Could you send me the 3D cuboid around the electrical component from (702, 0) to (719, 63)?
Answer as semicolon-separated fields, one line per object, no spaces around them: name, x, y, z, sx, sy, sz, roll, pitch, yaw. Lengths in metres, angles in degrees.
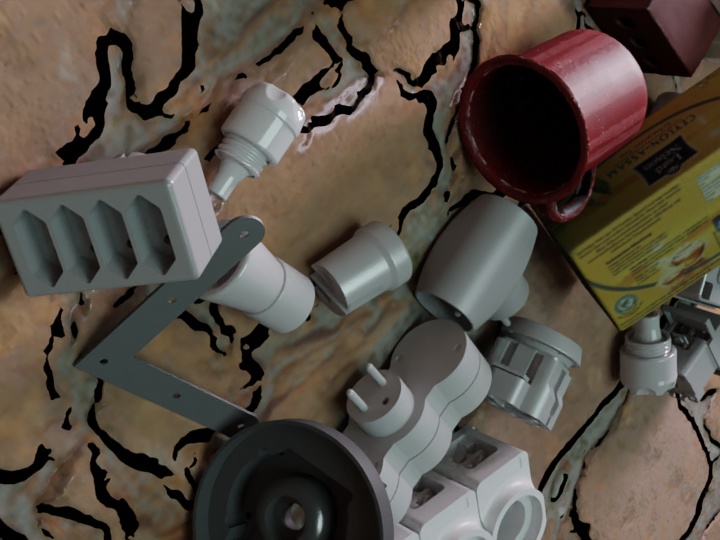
electrical component;0.286;-0.181;0.789;0.113;0.078;0.057;-6;103;-41

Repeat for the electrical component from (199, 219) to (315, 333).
electrical component;-0.054;0.007;0.561;0.065;0.044;0.044;36;78;-47

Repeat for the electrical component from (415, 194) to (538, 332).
electrical component;0.082;0.006;0.682;0.077;0.043;0.079;-55;131;-16

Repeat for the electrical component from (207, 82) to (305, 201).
electrical component;-0.056;-0.063;0.543;0.035;0.035;0.061;42;76;-41

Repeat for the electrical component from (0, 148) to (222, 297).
electrical component;-0.106;-0.029;0.487;0.075;0.083;0.047;-71;151;-60

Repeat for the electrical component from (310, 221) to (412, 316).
electrical component;0.000;0.000;0.610;0.046;0.040;0.040;-33;122;-25

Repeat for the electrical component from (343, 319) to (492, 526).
electrical component;0.017;0.084;0.639;0.138;0.052;0.073;-53;130;-17

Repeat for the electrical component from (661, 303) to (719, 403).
electrical component;0.268;0.069;0.870;0.063;0.042;0.081;-51;129;-17

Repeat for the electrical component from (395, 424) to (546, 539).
electrical component;0.046;0.179;0.688;0.150;0.062;0.089;-28;120;-34

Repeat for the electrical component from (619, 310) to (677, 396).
electrical component;0.221;0.062;0.825;0.043;0.043;0.062;-22;115;-36

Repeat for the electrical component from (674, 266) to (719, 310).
electrical component;0.284;-0.025;0.847;0.109;0.056;0.108;14;93;-44

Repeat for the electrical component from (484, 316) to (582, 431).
electrical component;0.112;0.067;0.715;0.057;0.058;0.078;-63;152;-8

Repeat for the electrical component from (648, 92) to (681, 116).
electrical component;0.230;-0.094;0.780;0.055;0.055;0.047;39;80;-42
